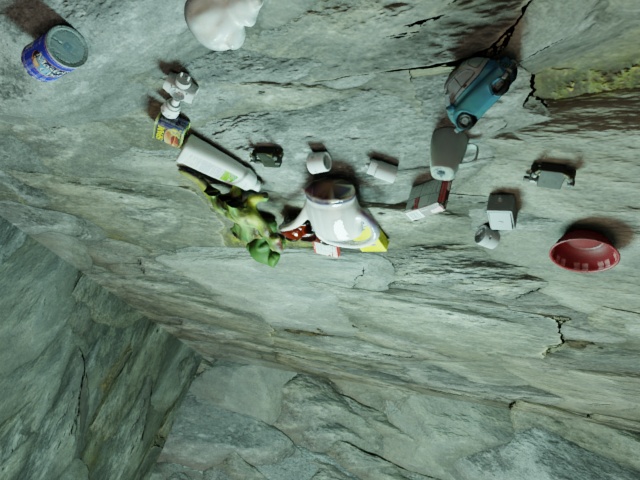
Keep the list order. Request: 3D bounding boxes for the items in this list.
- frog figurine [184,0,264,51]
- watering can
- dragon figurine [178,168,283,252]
[{"bbox_3d":[-0.180,-0.438,1.001,0.160,0.125,0.134,13,132,35],"label":"frog figurine"},{"bbox_3d":[0.004,-0.074,1.473,0.348,0.106,0.219,9,133,28],"label":"watering can"},{"bbox_3d":[-0.275,-0.077,1.634,0.413,0.124,0.237,27,142,24],"label":"dragon figurine"}]
